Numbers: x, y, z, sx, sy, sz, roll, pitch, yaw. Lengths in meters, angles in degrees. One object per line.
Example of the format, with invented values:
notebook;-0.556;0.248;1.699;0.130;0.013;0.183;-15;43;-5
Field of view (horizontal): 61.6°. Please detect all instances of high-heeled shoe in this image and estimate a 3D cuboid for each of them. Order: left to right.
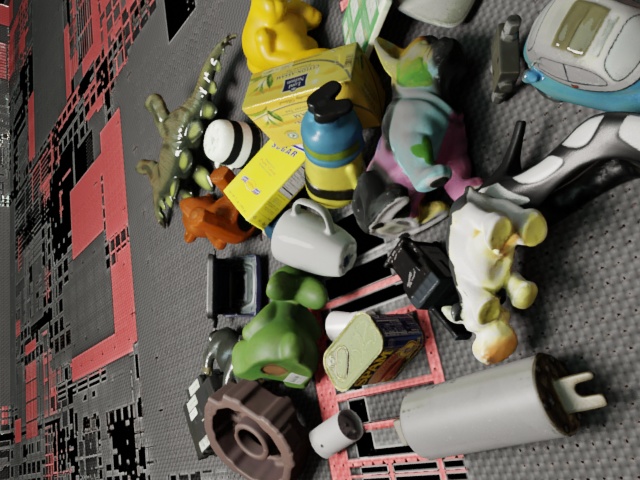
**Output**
high-heeled shoe;0.246;-0.036;0.482;0.249;0.086;0.145;19;103;53

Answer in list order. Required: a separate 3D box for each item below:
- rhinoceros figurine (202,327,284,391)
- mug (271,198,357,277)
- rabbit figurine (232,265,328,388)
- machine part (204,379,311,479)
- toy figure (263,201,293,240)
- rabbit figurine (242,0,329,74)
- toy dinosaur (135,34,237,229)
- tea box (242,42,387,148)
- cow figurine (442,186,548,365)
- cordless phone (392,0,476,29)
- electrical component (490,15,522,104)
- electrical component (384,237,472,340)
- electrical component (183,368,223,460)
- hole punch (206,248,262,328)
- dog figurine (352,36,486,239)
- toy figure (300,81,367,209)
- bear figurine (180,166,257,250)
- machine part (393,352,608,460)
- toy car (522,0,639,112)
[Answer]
rhinoceros figurine;-0.119;0.198;0.879;0.191;0.073;0.112;13;86;50
mug;-0.002;-0.002;0.748;0.107;0.081;0.109;23;124;26
rabbit figurine;-0.053;0.103;0.764;0.159;0.121;0.170;110;167;-55
machine part;-0.093;0.287;0.792;0.180;0.056;0.179;16;122;28
toy figure;-0.075;-0.052;0.861;0.057;0.064;0.155;84;164;-51
rabbit figurine;-0.041;-0.270;0.808;0.173;0.122;0.162;40;109;22
toy dinosaur;-0.263;-0.202;1.063;0.199;0.105;0.470;46;129;32
tea box;-0.007;-0.190;0.728;0.170;0.098;0.068;-8;59;32
cow figurine;0.156;0.036;0.526;0.098;0.068;0.167;-134;38;-57
cordless phone;0.176;-0.302;0.589;0.184;0.088;0.146;37;113;40
electrical component;0.192;-0.185;0.555;0.021;0.094;0.063;1;75;7
electrical component;0.133;0.053;0.601;0.047;0.075;0.119;-59;43;27
electrical component;-0.186;0.299;0.948;0.115;0.058;0.134;-47;53;32
hole punch;-0.149;0.080;0.923;0.116;0.092;0.142;149;118;-77
dog figurine;0.103;-0.131;0.637;0.191;0.108;0.219;-35;56;44
toy figure;0.015;-0.115;0.692;0.089;0.180;0.082;-2;58;11
bear figurine;-0.200;-0.054;0.957;0.196;0.131;0.120;12;69;44
machine part;0.166;0.173;0.548;0.243;0.079;0.079;-32;63;43
toy car;0.245;-0.172;0.479;0.162;0.103;0.109;47;121;43
